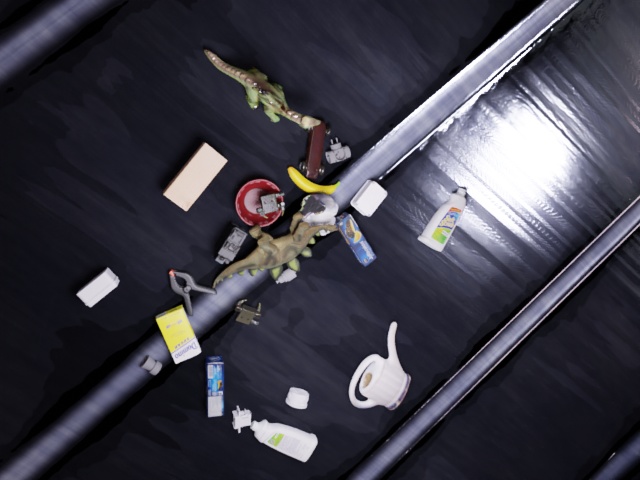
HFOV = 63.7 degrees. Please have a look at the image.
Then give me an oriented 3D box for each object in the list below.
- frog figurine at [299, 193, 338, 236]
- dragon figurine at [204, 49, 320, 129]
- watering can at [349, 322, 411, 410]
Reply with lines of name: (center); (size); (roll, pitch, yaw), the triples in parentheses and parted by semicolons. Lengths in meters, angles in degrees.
frog figurine: (0.005, -0.090, 1.792); (0.136, 0.125, 0.157); (-30, 146, 16)
dragon figurine: (-0.179, -0.463, 1.596); (0.407, 0.245, 0.122); (29, 96, -22)
watering can: (0.256, 0.500, 1.959); (0.222, 0.105, 0.348); (35, 87, -21)
